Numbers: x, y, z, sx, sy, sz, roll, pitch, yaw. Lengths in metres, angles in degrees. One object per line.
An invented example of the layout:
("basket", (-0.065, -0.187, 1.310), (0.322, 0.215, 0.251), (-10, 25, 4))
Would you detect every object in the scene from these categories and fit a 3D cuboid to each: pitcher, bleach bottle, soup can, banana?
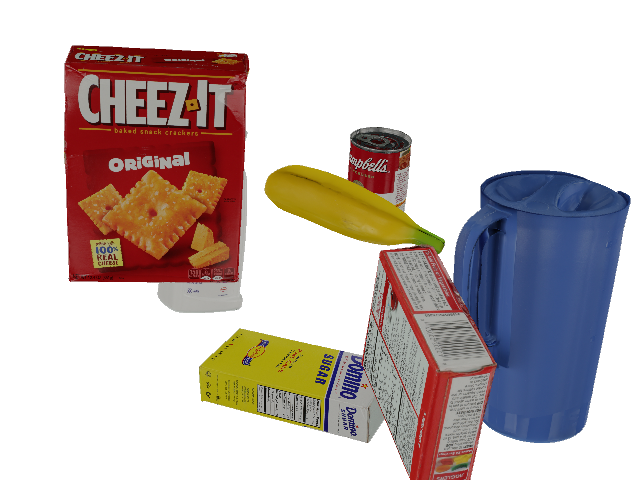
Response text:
("pitcher", (0.199, 0.064, 0.998), (0.149, 0.243, 0.145), (5, 21, 9))
("bleach bottle", (-0.124, -0.043, 1.234), (0.102, 0.251, 0.068), (-1, 21, -35))
("soup can", (0.063, -0.067, 1.190), (0.068, 0.102, 0.068), (3, 28, -2))
("banana", (0.004, -0.026, 0.793), (0.069, 0.037, 0.198), (41, -10, -38))

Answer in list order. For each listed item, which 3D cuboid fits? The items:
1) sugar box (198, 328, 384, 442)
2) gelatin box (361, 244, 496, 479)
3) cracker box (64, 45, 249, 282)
("sugar box", (-0.019, 0.136, 1.031), (0.176, 0.048, 0.093), (8, 24, 21))
("gelatin box", (0.048, 0.056, 0.489), (0.030, 0.073, 0.089), (-4, 36, -14))
("cracker box", (-0.153, -0.067, 0.997), (0.164, 0.214, 0.072), (2, 24, -7))
